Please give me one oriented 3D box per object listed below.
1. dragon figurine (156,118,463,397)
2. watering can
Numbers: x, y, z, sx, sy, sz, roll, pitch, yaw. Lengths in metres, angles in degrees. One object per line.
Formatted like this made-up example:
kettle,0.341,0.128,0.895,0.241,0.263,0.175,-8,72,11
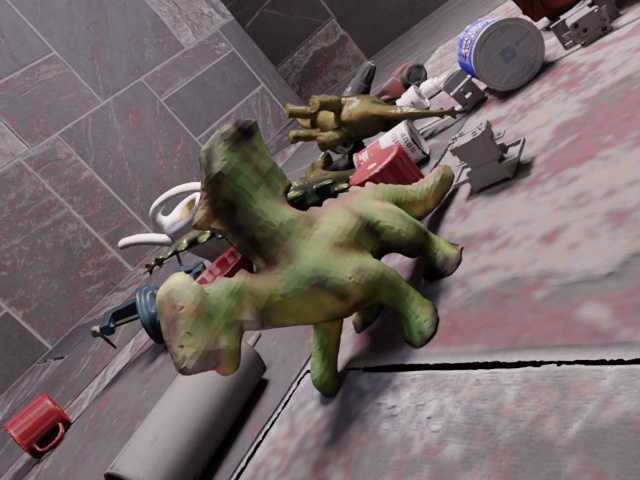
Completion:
dragon figurine,0.001,-0.024,0.480,0.120,0.241,0.419,-34,18,43
watering can,-0.295,-0.015,1.175,0.343,0.222,0.106,-29,37,35
